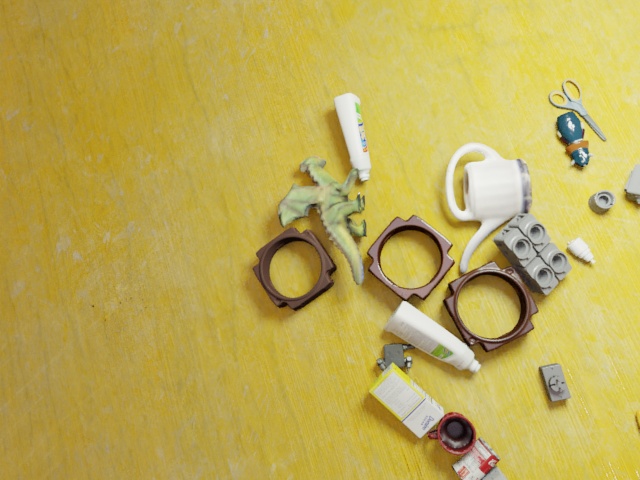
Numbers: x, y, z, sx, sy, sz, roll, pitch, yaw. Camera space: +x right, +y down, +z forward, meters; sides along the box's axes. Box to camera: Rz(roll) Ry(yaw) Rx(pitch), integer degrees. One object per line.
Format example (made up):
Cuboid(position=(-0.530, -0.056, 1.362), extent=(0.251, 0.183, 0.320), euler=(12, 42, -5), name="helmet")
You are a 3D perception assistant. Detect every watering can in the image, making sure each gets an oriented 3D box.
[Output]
Cuboid(position=(0.454, -0.090, 1.379), extent=(0.224, 0.347, 0.104), euler=(-5, 1, 7), name="watering can")

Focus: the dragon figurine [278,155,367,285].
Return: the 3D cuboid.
Cuboid(position=(0.004, -0.072, 1.428), extent=(0.242, 0.419, 0.120), euler=(-2, -28, 9), name="dragon figurine")
